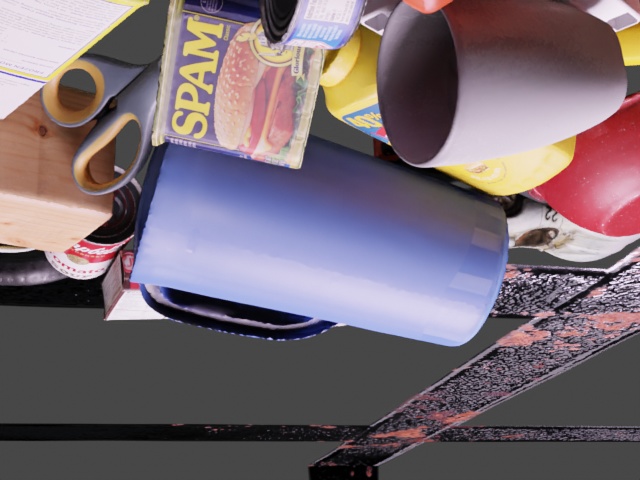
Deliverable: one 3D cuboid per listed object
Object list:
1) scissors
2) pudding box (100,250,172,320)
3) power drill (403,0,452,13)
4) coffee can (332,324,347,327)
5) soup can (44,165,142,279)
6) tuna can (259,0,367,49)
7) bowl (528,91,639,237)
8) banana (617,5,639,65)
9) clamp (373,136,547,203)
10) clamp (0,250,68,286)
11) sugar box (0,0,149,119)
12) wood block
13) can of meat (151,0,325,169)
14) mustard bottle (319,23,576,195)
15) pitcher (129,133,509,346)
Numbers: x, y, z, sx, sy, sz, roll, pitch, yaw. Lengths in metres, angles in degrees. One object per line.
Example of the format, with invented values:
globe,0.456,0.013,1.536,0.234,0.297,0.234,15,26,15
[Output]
scissors,-0.103,-0.112,0.638,0.202,0.096,0.016,-50,169,28
pudding box,-0.129,0.038,0.885,0.090,0.039,0.114,1,162,-20
power drill,0.061,-0.156,0.376,0.184,0.057,0.188,-36,171,-13
coffee can,-0.001,0.005,0.876,0.103,0.103,0.140,-5,160,10
soup can,-0.185,-0.013,0.863,0.068,0.068,0.102,6,160,-21
tuna can,-0.002,-0.134,0.503,0.033,0.086,0.086,3,160,-17
bowl,0.232,-0.047,0.757,0.162,0.055,0.162,-16,157,-7
banana,0.216,-0.118,0.615,0.198,0.037,0.069,2,-166,6
clamp,0.126,-0.071,0.772,0.171,0.039,0.120,5,146,-21
clamp,-0.290,0.016,0.933,0.209,0.036,0.165,-9,-161,-20
sugar box,-0.176,-0.124,0.581,0.093,0.048,0.177,14,159,-38
wood block,-0.244,-0.061,0.685,0.205,0.091,0.090,12,157,-33
can of meat,-0.042,-0.094,0.582,0.084,0.057,0.102,12,122,-3
mustard bottle,0.062,-0.088,0.658,0.191,0.058,0.096,23,161,-30
pitcher,-0.005,0.001,0.732,0.242,0.145,0.149,16,170,-10
